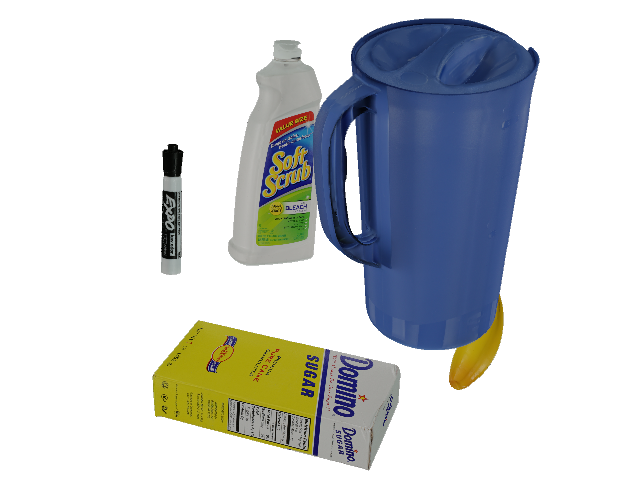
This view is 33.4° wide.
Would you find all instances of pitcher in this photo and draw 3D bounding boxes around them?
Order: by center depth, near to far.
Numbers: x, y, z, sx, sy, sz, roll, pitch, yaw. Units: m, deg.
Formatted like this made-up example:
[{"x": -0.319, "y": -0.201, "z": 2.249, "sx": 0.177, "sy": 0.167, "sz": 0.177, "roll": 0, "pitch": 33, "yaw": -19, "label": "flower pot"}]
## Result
[{"x": 0.080, "y": -0.035, "z": 0.817, "sx": 0.149, "sy": 0.243, "sz": 0.145, "roll": 6, "pitch": 34, "yaw": 10, "label": "pitcher"}]

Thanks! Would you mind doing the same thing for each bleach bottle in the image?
[{"x": -0.051, "y": -0.101, "z": 1.217, "sx": 0.102, "sy": 0.251, "sz": 0.068, "roll": -5, "pitch": 21, "yaw": -23, "label": "bleach bottle"}]

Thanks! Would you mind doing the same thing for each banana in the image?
[{"x": 0.150, "y": 0.078, "z": 1.065, "sx": 0.070, "sy": 0.037, "sz": 0.198, "roll": -29, "pitch": 26, "yaw": 14, "label": "banana"}]

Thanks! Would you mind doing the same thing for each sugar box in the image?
[{"x": -0.032, "y": 0.117, "z": 0.834, "sx": 0.176, "sy": 0.048, "sz": 0.093, "roll": 9, "pitch": 27, "yaw": 15, "label": "sugar box"}]

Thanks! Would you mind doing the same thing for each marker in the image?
[{"x": -0.137, "y": -0.028, "z": 0.983, "sx": 0.020, "sy": 0.121, "sz": 0.020, "roll": 3, "pitch": 15, "yaw": -1, "label": "marker"}]
